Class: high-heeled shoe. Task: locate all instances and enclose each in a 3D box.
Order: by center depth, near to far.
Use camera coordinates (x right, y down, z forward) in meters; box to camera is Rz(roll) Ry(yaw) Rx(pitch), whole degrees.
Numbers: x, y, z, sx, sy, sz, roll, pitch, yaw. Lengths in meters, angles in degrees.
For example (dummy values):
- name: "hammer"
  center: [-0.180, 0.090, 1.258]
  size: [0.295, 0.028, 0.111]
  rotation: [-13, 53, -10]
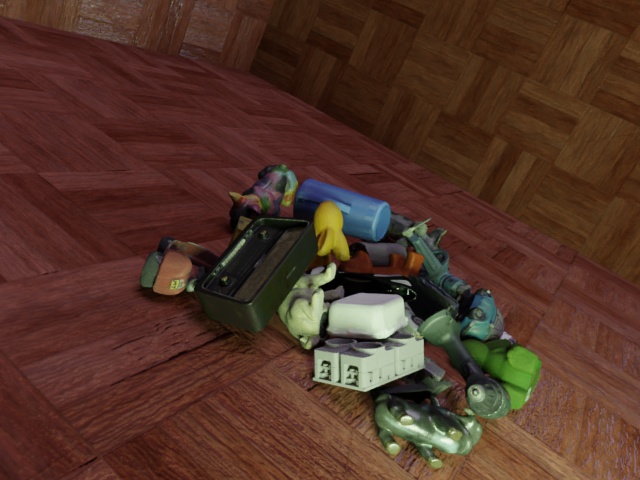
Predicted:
- name: "high-heeled shoe"
  center: [0.070, 0.105, 1.094]
  size: [0.249, 0.086, 0.145]
  rotation: [-6, 15, -22]

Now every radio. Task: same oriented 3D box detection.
- name: "radio"
  center: [-0.108, 0.049, 0.953]
  size: [0.131, 0.073, 0.229]
  rotation: [9, 41, 27]

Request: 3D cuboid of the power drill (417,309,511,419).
- name: "power drill"
  center: [0.266, 0.226, 0.974]
  size: [0.231, 0.086, 0.207]
  rotation: [40, 9, -49]

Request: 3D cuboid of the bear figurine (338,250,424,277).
- name: "bear figurine"
  center: [0.130, 0.068, 1.276]
  size: [0.196, 0.132, 0.120]
  rotation: [22, -15, -19]

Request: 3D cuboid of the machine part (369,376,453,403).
- name: "machine part"
  center: [0.151, 0.259, 0.921]
  size: [0.139, 0.084, 0.039]
  rotation: [5, 61, -23]

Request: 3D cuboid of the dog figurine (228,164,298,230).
- name: "dog figurine"
  center: [-0.146, -0.106, 1.320]
  size: [0.108, 0.191, 0.219]
  rotation: [34, 6, 6]

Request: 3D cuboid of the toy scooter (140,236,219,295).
- name: "toy scooter"
  center: [-0.240, 0.051, 0.973]
  size: [0.135, 0.075, 0.184]
  rotation: [21, 17, -9]

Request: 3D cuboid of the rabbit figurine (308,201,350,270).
- name: "rabbit figurine"
  center: [-0.003, -0.004, 1.227]
  size: [0.122, 0.173, 0.163]
  rotation: [17, 17, -29]

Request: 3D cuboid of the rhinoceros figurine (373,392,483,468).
- name: "rhinoceros figurine"
  center: [0.173, 0.297, 0.855]
  size: [0.190, 0.073, 0.112]
  rotation: [17, 11, -15]

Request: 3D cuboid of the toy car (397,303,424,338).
- name: "toy car"
  center: [0.166, 0.165, 1.144]
  size: [0.056, 0.073, 0.202]
  rotation: [20, 21, -23]

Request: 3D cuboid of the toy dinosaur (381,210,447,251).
- name: "toy dinosaur"
  center: [0.222, -0.035, 1.641]
  size: [0.405, 0.131, 0.192]
  rotation: [28, 8, 19]

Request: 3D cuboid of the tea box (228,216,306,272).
- name: "tea box"
  center: [-0.109, 0.029, 1.134]
  size: [0.169, 0.098, 0.068]
  rotation: [23, 21, -10]

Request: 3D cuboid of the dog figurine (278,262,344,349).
- name: "dog figurine"
  center: [-0.068, 0.117, 1.014]
  size: [0.191, 0.121, 0.172]
  rotation: [2, 39, 21]

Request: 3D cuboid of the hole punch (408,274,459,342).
- name: "hole punch"
  center: [0.247, 0.156, 1.211]
  size: [0.092, 0.115, 0.142]
  rotation: [12, 23, -51]

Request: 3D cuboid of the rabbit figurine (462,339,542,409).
- name: "rabbit figurine"
  center: [0.365, 0.248, 1.118]
  size: [0.170, 0.121, 0.159]
  rotation: [20, 12, 31]

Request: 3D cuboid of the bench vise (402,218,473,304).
- name: "bench vise"
  center: [0.291, 0.070, 1.387]
  size: [0.240, 0.129, 0.224]
  rotation: [54, 4, -19]

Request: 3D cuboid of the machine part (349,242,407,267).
- name: "machine part"
  center: [0.151, 0.044, 1.414]
  size: [0.243, 0.079, 0.079]
  rotation: [1, 31, -45]

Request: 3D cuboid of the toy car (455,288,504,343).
- name: "toy car"
  center: [0.367, 0.192, 1.231]
  size: [0.103, 0.109, 0.162]
  rotation: [40, 41, 5]
